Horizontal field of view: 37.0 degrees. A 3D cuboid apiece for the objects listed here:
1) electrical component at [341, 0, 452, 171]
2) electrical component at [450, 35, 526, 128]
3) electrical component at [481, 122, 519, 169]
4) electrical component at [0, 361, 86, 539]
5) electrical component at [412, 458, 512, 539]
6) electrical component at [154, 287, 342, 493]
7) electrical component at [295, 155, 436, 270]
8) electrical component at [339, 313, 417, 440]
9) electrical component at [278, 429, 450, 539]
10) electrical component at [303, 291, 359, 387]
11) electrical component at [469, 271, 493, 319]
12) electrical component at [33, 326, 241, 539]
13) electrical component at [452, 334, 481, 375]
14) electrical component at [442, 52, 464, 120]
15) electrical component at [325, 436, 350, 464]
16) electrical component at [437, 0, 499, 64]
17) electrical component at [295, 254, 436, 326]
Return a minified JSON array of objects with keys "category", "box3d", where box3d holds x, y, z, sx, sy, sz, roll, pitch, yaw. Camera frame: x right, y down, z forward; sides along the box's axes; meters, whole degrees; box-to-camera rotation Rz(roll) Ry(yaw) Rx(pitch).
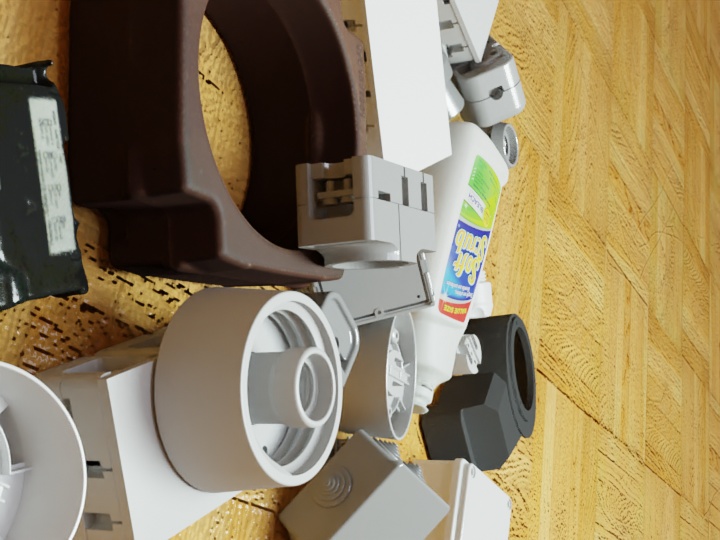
[{"category":"electrical component","box3d":[0.010,-0.166,0.808,0.105,0.060,0.186,-31,119,-53]},{"category":"electrical component","box3d":[0.113,-0.173,0.998,0.095,0.054,0.059,-115,-178,-59]},{"category":"electrical component","box3d":[0.120,-0.117,1.035,0.066,0.055,0.048,-59,136,-47]},{"category":"electrical component","box3d":[-0.172,0.086,0.448,0.099,0.064,0.099,15,73,-61]},{"category":"electrical component","box3d":[0.081,0.228,0.913,0.108,0.056,0.108,47,47,-50]},{"category":"electrical component","box3d":[-0.048,0.061,0.553,0.108,0.060,0.108,14,74,-61]},{"category":"electrical component","box3d":[0.005,-0.031,0.632,0.089,0.050,0.055,8,79,-62]},{"category":"electrical component","box3d":[0.014,0.077,0.800,0.099,0.064,0.099,15,73,-61]},{"category":"electrical component","box3d":[0.002,0.168,0.743,0.099,0.048,0.099,-46,138,-5]},{"category":"electrical component","box3d":[-0.047,0.061,0.692,0.053,0.059,0.095,63,35,-36]},{"category":"electrical component","box3d":[0.099,0.014,0.993,0.043,0.043,0.062,0,85,-62]},{"category":"electrical component","box3d":[-0.104,0.082,0.579,0.150,0.062,0.089,-21,105,-61]},{"category":"electrical component","box3d":[0.078,0.074,0.940,0.040,0.046,0.040,15,73,-61]},{"category":"electrical component","box3d":[0.062,-0.162,0.945,0.055,0.045,0.045,63,35,-36]},{"category":"electrical component","box3d":[0.000,0.143,0.791,0.046,0.040,0.040,28,61,-52]},{"category":"electrical component","box3d":[0.057,-0.281,0.935,0.186,0.060,0.105,58,38,-41]},{"category":"electrical component","box3d":[0.000,0.000,0.770,0.061,0.096,0.061,-98,173,-72]}]
